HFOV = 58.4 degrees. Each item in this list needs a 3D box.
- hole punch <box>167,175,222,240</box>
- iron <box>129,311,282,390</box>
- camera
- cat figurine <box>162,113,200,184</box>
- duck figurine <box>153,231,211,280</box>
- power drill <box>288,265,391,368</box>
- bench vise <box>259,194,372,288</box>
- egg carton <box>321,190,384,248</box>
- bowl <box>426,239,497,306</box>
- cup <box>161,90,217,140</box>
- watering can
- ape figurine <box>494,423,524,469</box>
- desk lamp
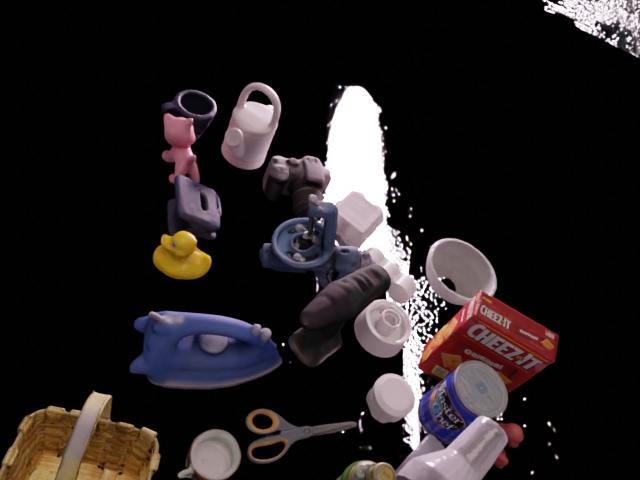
[{"bbox_3d":[-0.239,-0.065,1.110,0.101,0.091,0.108,3,53,-23],"label":"hole punch"},{"bbox_3d":[-0.167,0.163,0.929,0.259,0.141,0.118,7,51,-20],"label":"iron"},{"bbox_3d":[-0.041,-0.110,1.234,0.143,0.100,0.136,8,51,-20],"label":"camera"},{"bbox_3d":[-0.282,-0.196,1.176,0.067,0.117,0.127,-10,59,-31],"label":"cat figurine"},{"bbox_3d":[-0.246,0.021,1.042,0.105,0.086,0.077,17,49,-12],"label":"duck figurine"},{"bbox_3d":[0.022,0.134,0.996,0.075,0.208,0.230,46,49,14],"label":"power drill"},{"bbox_3d":[0.007,-0.006,1.093,0.208,0.219,0.121,-1,55,-26],"label":"bench vise"},{"bbox_3d":[0.072,-0.043,1.255,0.107,0.069,0.150,38,48,7],"label":"egg carton"},{"bbox_3d":[0.298,0.083,1.259,0.168,0.074,0.167,13,50,-16],"label":"bowl"},{"bbox_3d":[-0.290,-0.261,1.240,0.118,0.095,0.091,-10,59,-31],"label":"cup"},{"bbox_3d":[-0.144,-0.246,1.230,0.101,0.194,0.173,17,49,-12],"label":"watering can"},{"bbox_3d":[0.333,0.364,1.041,0.076,0.092,0.078,44,49,12],"label":"ape figurine"},{"bbox_3d":[0.192,0.365,0.890,0.118,0.213,0.204,45,49,13],"label":"desk lamp"}]
